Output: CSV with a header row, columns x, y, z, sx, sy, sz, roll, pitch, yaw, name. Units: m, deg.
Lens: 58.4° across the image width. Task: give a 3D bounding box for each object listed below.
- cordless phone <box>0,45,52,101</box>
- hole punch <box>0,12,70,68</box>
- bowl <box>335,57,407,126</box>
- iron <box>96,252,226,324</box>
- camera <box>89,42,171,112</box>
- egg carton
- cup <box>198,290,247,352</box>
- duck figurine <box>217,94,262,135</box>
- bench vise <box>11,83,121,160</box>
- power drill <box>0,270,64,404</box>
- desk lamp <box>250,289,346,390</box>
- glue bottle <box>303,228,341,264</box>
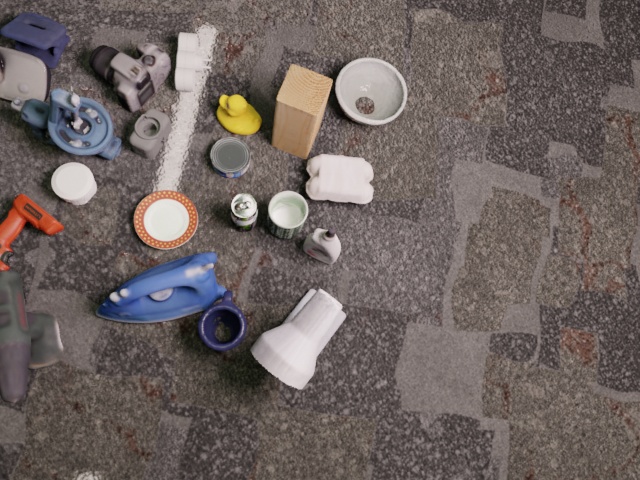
x,y,z,sx,sy,sz,roll,pitch,yaw,name
-0.637,-0.361,1.158,0.147,0.185,0.094,11,73,-5,cordless phone
-0.612,-0.444,1.234,0.108,0.091,0.101,18,73,-3,hole punch
0.112,-0.329,1.318,0.167,0.074,0.167,2,74,-8,bowl
-0.315,0.096,1.103,0.258,0.141,0.118,-17,78,-12,iron
-0.417,-0.378,1.240,0.137,0.100,0.143,34,73,2,camera
0.043,-0.132,1.257,0.150,0.069,0.107,4,74,-7,egg carton
-0.189,0.163,1.128,0.092,0.095,0.118,8,74,-6,cup
-0.177,-0.283,1.257,0.104,0.086,0.077,27,73,0,duck figurine
-0.512,-0.235,1.124,0.207,0.219,0.121,3,74,-7,bench vise
-0.527,0.175,1.015,0.076,0.208,0.229,-16,78,-12,power drill
-0.033,0.177,1.085,0.118,0.213,0.203,37,73,3,desk lamp
0.011,0.004,1.160,0.078,0.173,0.037,23,73,-1,glue bottle
